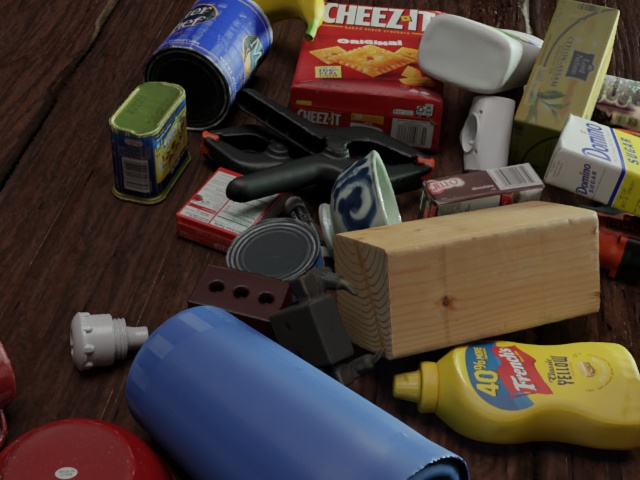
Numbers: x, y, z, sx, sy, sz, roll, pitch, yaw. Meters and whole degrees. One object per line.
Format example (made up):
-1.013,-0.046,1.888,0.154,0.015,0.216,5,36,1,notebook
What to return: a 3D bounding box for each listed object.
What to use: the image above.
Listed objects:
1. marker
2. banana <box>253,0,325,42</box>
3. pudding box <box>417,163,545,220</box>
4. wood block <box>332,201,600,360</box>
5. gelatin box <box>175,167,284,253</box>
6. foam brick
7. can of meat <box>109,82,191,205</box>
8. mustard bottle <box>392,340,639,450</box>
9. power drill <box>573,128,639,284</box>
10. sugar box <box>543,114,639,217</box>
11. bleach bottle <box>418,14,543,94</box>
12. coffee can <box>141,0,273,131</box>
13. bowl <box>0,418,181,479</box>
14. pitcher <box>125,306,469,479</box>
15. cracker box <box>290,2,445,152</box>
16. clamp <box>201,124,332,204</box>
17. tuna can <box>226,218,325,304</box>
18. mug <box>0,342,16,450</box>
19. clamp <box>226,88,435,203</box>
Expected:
-0.007,0.001,1.009,0.020,0.020,0.121,-10,42,-16,marker
-0.048,-0.267,1.251,0.069,0.037,0.198,-46,29,-17,banana
0.145,-0.018,0.988,0.113,0.090,0.039,-9,43,-16,pudding box
0.124,0.028,0.891,0.205,0.091,0.090,-9,12,-25,wood block
-0.086,-0.026,1.028,0.073,0.030,0.089,19,43,17,gelatin box
-0.067,0.062,0.904,0.078,0.051,0.053,12,41,10,foam brick
-0.170,-0.099,1.068,0.057,0.084,0.102,12,40,11,can of meat
0.153,0.120,0.846,0.191,0.058,0.096,2,37,-1,mustard bottle
0.325,-0.029,1.040,0.184,0.057,0.187,17,40,11,power drill
0.300,-0.057,0.980,0.176,0.048,0.093,23,31,8,sugar box
0.198,-0.207,1.190,0.103,0.068,0.250,24,19,19,bleach bottle
-0.122,-0.200,1.179,0.103,0.103,0.140,13,40,11,coffee can
-0.175,0.179,0.752,0.162,0.055,0.162,2,40,-2,bowl
-0.019,0.148,0.759,0.144,0.149,0.243,-41,52,-22,pitcher
0.059,-0.192,1.207,0.164,0.072,0.213,6,39,4,cracker box
-0.038,-0.077,1.088,0.171,0.039,0.120,3,36,-1,clamp
-0.039,0.021,0.957,0.086,0.034,0.086,-7,43,7,tuna can
-0.279,0.116,0.805,0.081,0.093,0.117,-26,78,-37,mug
0.007,-0.076,1.042,0.210,0.036,0.164,13,42,-2,clamp
